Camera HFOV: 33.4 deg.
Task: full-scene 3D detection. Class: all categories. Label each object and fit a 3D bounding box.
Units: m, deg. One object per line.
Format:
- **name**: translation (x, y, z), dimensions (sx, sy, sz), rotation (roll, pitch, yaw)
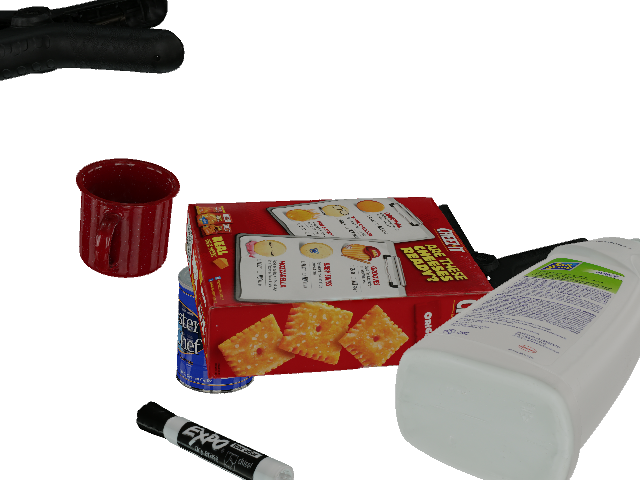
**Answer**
- **cracker box**: translation (0.007, 0.033, 0.843), dimensions (0.213, 0.072, 0.164), rotation (-2, 29, -12)
- **clamp**: translation (0.143, 0.027, 1.010), dimensions (0.165, 0.036, 0.209), rotation (18, 34, 29)
- **marker**: translation (-0.067, 0.122, 0.638), dimensions (0.121, 0.020, 0.020), rotation (16, 10, 38)
- **coffee can**: translation (-0.132, 0.110, 1.365), dimensions (0.103, 0.140, 0.103), rotation (3, 19, -1)
- **mug**: translation (-0.181, -0.013, 0.972), dimensions (0.093, 0.081, 0.117), rotation (10, 29, 1)
- **clamp**: translation (-0.166, -0.126, 0.653), dimensions (0.171, 0.039, 0.120), rotation (-2, 22, -3)
- **bleach bottle**: translation (0.148, 0.051, 0.618), dimensions (0.103, 0.068, 0.250), rotation (15, 26, 33)
